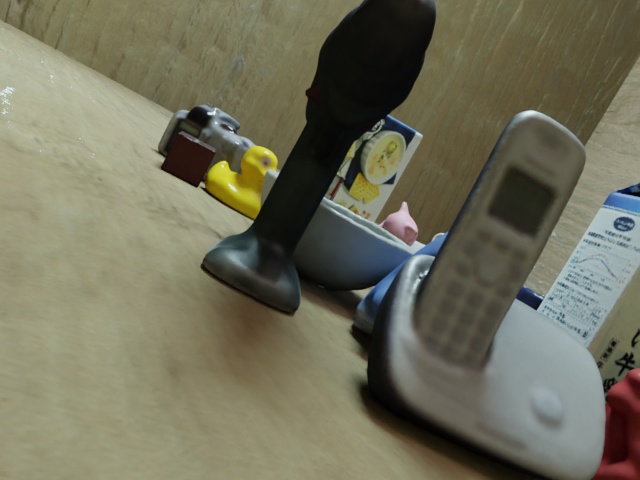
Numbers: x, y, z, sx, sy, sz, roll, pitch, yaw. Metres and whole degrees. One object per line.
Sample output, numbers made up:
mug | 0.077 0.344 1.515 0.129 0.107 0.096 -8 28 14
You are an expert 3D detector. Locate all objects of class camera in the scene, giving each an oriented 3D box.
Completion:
camera | -0.147 -0.138 0.879 0.142 0.101 0.137 32 7 25

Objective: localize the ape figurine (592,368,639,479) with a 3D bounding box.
ape figurine | 0.205 0.126 0.386 0.076 0.092 0.077 28 6 -10

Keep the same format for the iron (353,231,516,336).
iron | 0.122 0.036 0.504 0.118 0.141 0.259 31 6 11

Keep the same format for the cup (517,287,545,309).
cup | 0.344 0.137 0.915 0.091 0.095 0.118 35 8 41

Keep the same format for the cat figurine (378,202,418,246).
cat figurine | 0.120 -0.006 0.941 0.067 0.118 0.128 29 6 0

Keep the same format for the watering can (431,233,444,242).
watering can | 0.303 0.030 1.132 0.172 0.194 0.101 31 6 13

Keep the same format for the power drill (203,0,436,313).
power drill | 0.000 -0.060 0.411 0.076 0.208 0.229 28 6 -7

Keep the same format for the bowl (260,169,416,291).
bowl | 0.005 0.002 0.558 0.167 0.075 0.167 29 6 -3

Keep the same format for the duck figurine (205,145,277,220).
duck figurine | -0.093 -0.082 0.742 0.104 0.086 0.078 32 7 24

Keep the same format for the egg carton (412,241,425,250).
egg carton | 0.208 0.060 1.033 0.149 0.069 0.108 35 8 40

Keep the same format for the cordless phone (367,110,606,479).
cordless phone | 0.122 0.032 0.331 0.148 0.185 0.094 28 6 -12
